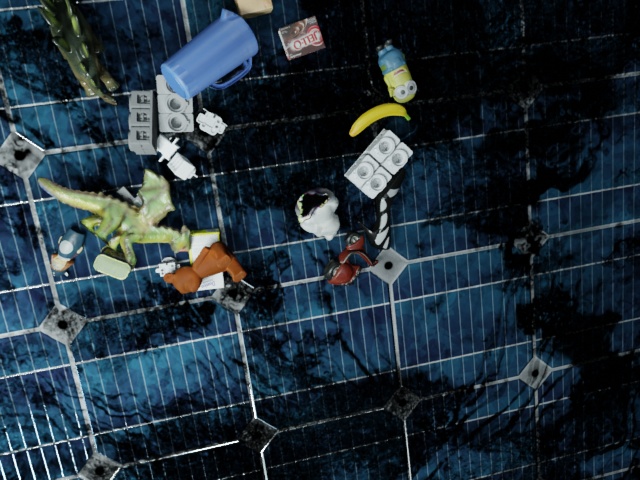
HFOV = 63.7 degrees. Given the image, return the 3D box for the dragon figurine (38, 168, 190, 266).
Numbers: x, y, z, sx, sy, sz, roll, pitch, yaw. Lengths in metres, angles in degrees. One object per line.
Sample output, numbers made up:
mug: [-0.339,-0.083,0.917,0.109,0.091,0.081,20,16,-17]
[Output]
dragon figurine: [-0.519,-0.091,1.402,0.245,0.122,0.406,-48,109,-15]

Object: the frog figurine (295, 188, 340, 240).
frog figurine: [0.005,-0.078,1.551,0.138,0.124,0.157,-54,142,-4]
